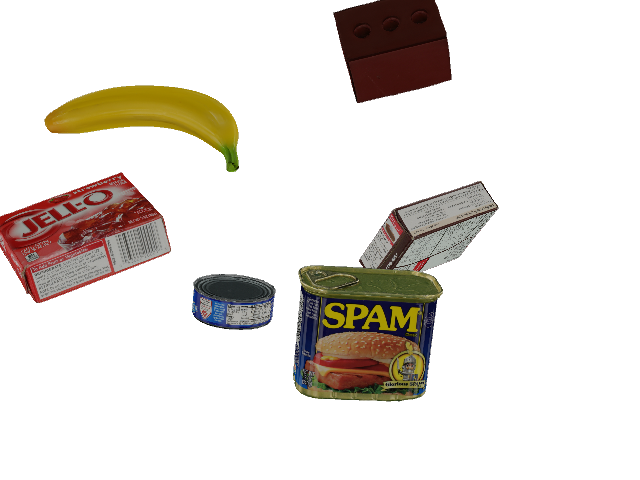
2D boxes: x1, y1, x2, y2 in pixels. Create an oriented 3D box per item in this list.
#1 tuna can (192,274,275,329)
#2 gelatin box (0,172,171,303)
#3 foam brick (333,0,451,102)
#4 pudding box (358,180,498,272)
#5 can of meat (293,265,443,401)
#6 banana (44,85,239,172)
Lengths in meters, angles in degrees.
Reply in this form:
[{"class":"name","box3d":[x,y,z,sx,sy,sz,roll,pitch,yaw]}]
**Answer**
[{"class":"tuna can","box3d":[-0.091,0.064,1.114,0.086,0.034,0.086,6,15,-2]},{"class":"gelatin box","box3d":[-0.146,-0.004,0.649,0.089,0.030,0.073,-22,33,-20]},{"class":"foam brick","box3d":[0.056,-0.147,0.808,0.078,0.053,0.051,-14,-34,3]},{"class":"pudding box","box3d":[0.103,-0.006,1.018,0.113,0.039,0.090,-20,-24,-33]},{"class":"can of meat","box3d":[0.032,0.068,0.773,0.102,0.084,0.057,3,16,-7]},{"class":"banana","box3d":[-0.151,-0.111,0.956,0.198,0.037,0.069,12,48,20]}]
